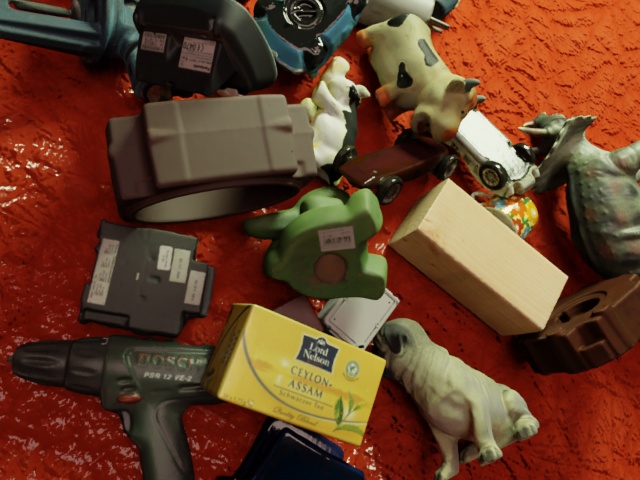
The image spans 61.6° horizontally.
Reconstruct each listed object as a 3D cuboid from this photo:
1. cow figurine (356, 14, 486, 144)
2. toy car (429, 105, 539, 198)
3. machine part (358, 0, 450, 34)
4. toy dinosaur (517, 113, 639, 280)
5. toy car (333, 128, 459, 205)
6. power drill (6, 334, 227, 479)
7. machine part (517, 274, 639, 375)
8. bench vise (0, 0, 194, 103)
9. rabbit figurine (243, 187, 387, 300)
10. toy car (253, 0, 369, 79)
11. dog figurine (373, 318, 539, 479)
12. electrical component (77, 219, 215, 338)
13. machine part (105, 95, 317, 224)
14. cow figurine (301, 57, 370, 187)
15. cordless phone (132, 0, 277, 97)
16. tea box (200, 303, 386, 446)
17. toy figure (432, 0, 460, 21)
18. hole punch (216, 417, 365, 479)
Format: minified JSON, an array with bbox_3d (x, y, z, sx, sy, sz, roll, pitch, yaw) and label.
[{"bbox_3d":[0.136,-0.215,0.716,0.127,0.085,0.195,-24,69,20],"label":"cow figurine"},{"bbox_3d":[0.221,-0.140,0.758,0.073,0.056,0.202,-32,71,-22],"label":"toy car"},{"bbox_3d":[0.073,-0.347,0.771,0.243,0.079,0.079,17,72,-12],"label":"machine part"},{"bbox_3d":[0.417,-0.027,0.762,0.192,0.131,0.404,-16,79,0],"label":"toy dinosaur"},{"bbox_3d":[0.099,-0.094,0.693,0.089,0.053,0.202,41,42,23],"label":"toy car"},{"bbox_3d":[-0.194,0.201,0.552,0.232,0.086,0.207,0,69,-21],"label":"power drill"},{"bbox_3d":[0.344,0.108,0.698,0.179,0.179,0.056,-30,84,-22],"label":"machine part"},{"bbox_3d":[-0.256,-0.228,0.598,0.240,0.129,0.223,-3,69,-39],"label":"bench vise"},{"bbox_3d":[-0.001,-0.002,0.636,0.159,0.170,0.121,-16,114,7],"label":"rabbit figurine"},{"bbox_3d":[-0.017,-0.283,0.710,0.109,0.103,0.161,42,79,-3],"label":"toy car"},{"bbox_3d":[0.166,0.173,0.669,0.172,0.121,0.191,3,53,-51],"label":"dog figurine"},{"bbox_3d":[-0.187,0.048,0.598,0.134,0.058,0.115,14,75,-15],"label":"electrical component"},{"bbox_3d":[-0.117,-0.076,0.573,0.201,0.201,0.087,-9,84,-20],"label":"machine part"},{"bbox_3d":[0.020,-0.158,0.710,0.098,0.068,0.167,28,73,-16],"label":"cow figurine"},{"bbox_3d":[-0.086,-0.196,0.567,0.184,0.147,0.088,-14,118,-55],"label":"cordless phone"},{"bbox_3d":[-0.025,0.141,0.564,0.169,0.068,0.098,25,74,-22],"label":"tea box"},{"bbox_3d":[0.203,-0.408,0.841,0.064,0.058,0.154,49,59,-44],"label":"toy figure"},{"bbox_3d":[-0.027,0.264,0.582,0.142,0.092,0.116,33,73,-12],"label":"hole punch"}]
